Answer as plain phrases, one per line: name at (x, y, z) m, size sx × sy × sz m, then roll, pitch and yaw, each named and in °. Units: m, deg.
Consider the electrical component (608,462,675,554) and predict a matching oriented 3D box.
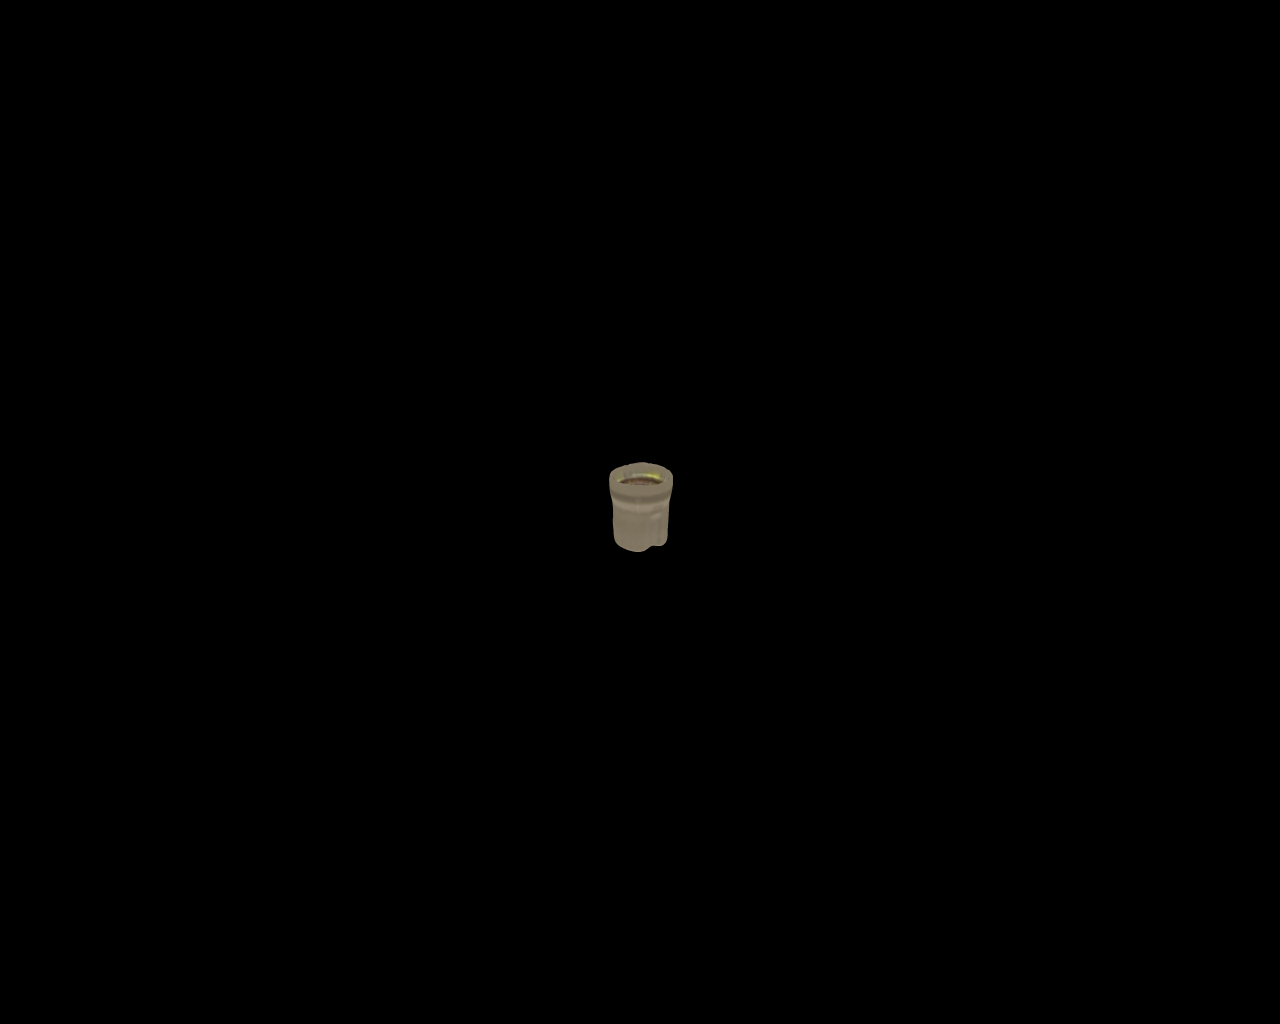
electrical component at (0.001, -0.003, 0.650) m, size 0.040 × 0.046 × 0.040 m, roll 0°, pitch 22°, yaw 0°
